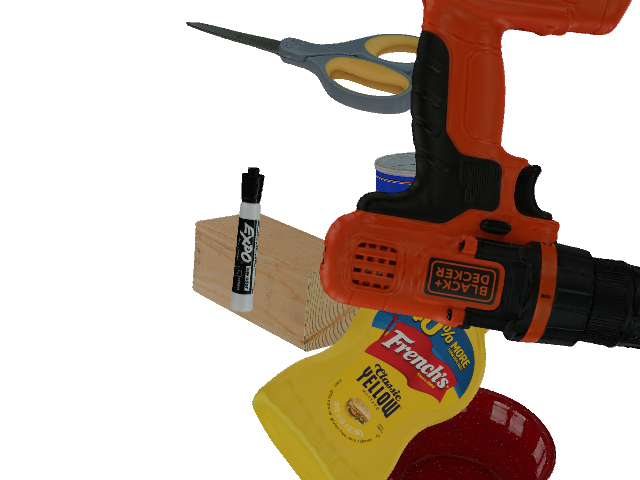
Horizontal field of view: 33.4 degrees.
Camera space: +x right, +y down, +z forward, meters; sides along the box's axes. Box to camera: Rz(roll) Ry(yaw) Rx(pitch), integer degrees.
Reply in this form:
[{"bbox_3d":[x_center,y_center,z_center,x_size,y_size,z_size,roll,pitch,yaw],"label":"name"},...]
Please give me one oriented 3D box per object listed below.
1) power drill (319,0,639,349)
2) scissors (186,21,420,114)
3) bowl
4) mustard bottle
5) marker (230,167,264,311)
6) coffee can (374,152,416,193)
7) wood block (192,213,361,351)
[{"bbox_3d":[0.102,-0.044,0.521,0.184,0.188,0.057,9,2,-3],"label":"power drill"},{"bbox_3d":[0.001,-0.139,0.757,0.096,0.016,0.202,-30,45,-29],"label":"scissors"},{"bbox_3d":[0.111,0.187,0.889,0.162,0.055,0.162,0,29,0],"label":"bowl"},{"bbox_3d":[0.054,0.085,0.715,0.191,0.096,0.058,-37,-3,-25],"label":"mustard bottle"},{"bbox_3d":[-0.061,-0.001,0.889,0.020,0.121,0.020,6,12,-1],"label":"marker"},{"bbox_3d":[0.106,-0.011,1.072,0.103,0.140,0.103,-1,14,0],"label":"coffee can"},{"bbox_3d":[-0.046,0.041,1.188,0.090,0.090,0.206,-10,22,-40],"label":"wood block"}]
